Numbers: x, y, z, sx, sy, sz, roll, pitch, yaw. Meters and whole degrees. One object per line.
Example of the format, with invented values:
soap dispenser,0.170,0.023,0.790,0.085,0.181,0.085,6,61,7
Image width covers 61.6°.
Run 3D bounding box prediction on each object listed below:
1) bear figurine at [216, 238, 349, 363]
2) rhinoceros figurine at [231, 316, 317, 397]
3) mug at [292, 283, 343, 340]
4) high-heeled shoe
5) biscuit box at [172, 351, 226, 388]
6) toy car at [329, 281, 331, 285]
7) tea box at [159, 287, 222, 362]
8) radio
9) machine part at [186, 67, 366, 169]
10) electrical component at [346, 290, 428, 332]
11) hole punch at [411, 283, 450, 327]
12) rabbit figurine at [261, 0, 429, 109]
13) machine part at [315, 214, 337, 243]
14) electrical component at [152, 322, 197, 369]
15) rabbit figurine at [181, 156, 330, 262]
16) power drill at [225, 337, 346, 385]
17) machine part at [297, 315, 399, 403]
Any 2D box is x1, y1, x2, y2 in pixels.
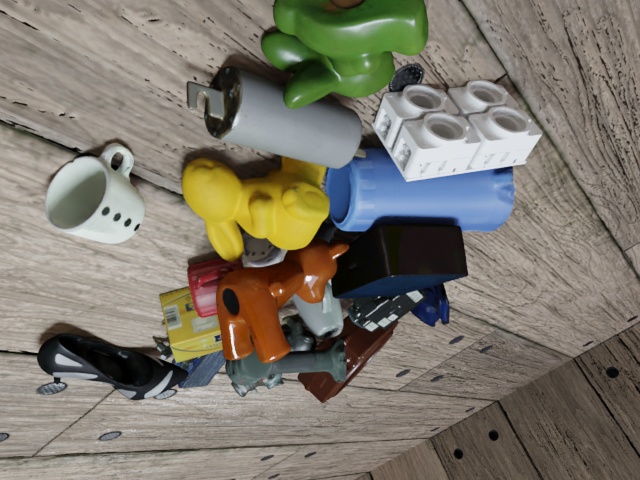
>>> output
bear figurine,-0.043,0.073,0.740,0.120,0.131,0.196,-10,-175,45
rhinoceros figurine,-0.092,0.237,1.069,0.190,0.112,0.073,-34,149,1
mug,0.004,0.116,0.958,0.081,0.107,0.109,-11,148,-22
high-heeled shoe,-0.325,0.194,0.878,0.249,0.086,0.145,4,138,-31
biscuit box,-0.206,0.200,0.986,0.063,0.059,0.202,3,138,-39
toy car,0.070,0.073,0.987,0.073,0.056,0.201,-32,147,12
tea box,-0.162,0.119,0.865,0.170,0.098,0.068,-13,146,-15
radio,0.107,0.037,0.786,0.131,0.073,0.229,-1,169,-17
machine part,-0.037,-0.132,0.599,0.243,0.079,0.079,8,136,-39
electrical component,0.116,0.107,0.965,0.134,0.058,0.114,-37,147,6
hole punch,0.210,0.113,1.091,0.092,0.116,0.142,-14,147,-1
rabbit figurine,0.028,-0.187,0.532,0.159,0.121,0.170,-23,163,5
machine part,-0.002,-0.003,0.849,0.084,0.039,0.138,-2,144,-18
electrical component,-0.244,0.176,0.925,0.045,0.078,0.102,-25,163,-47
rabbit figurine,-0.091,-0.052,0.675,0.173,0.122,0.162,12,144,-24
power drill,-0.061,0.213,0.940,0.207,0.086,0.232,4,162,-5
machine part,0.060,0.227,1.106,0.201,0.087,0.200,-36,161,-41
